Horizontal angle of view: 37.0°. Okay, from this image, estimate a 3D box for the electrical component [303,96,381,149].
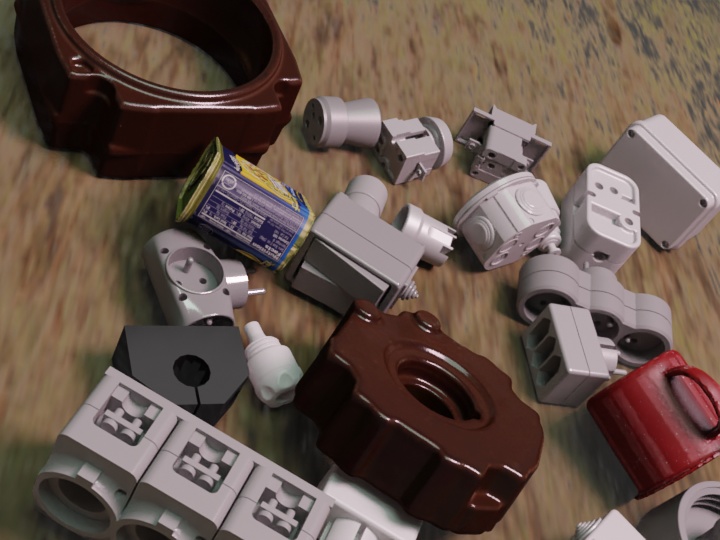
[{"bbox_3d":[-0.016,-0.127,0.930,0.055,0.045,0.045,-3,54,-30],"label":"electrical component"}]

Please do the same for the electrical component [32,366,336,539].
[{"bbox_3d":[-0.105,0.137,0.618,0.150,0.089,0.061,31,44,-1],"label":"electrical component"}]

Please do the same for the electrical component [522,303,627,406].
[{"bbox_3d":[0.179,0.070,0.859,0.077,0.047,0.065,9,49,-22],"label":"electrical component"}]

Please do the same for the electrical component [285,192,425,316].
[{"bbox_3d":[0.000,0.000,0.814,0.096,0.061,0.061,33,44,1],"label":"electrical component"}]

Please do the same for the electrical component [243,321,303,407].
[{"bbox_3d":[-0.064,0.063,0.745,0.035,0.035,0.061,-9,55,-34],"label":"electrical component"}]

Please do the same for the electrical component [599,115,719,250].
[{"bbox_3d":[0.290,-0.084,1.033,0.057,0.078,0.113,-24,66,-44],"label":"electrical component"}]

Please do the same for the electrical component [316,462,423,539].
[{"bbox_3d":[-0.004,0.168,0.675,0.066,0.047,0.076,31,45,-1],"label":"electrical component"}]

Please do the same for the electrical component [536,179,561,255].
[{"bbox_3d":[0.158,-0.044,0.954,0.040,0.040,0.078,1,52,-28],"label":"electrical component"}]

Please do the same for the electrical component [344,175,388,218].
[{"bbox_3d":[-0.001,-0.047,0.871,0.044,0.044,0.065,27,40,-5],"label":"electrical component"}]

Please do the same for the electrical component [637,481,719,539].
[{"bbox_3d":[0.262,0.204,0.776,0.108,0.060,0.108,15,47,-17],"label":"electrical component"}]

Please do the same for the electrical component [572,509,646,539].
[{"bbox_3d":[0.169,0.221,0.720,0.099,0.048,0.100,46,46,14],"label":"electrical component"}]

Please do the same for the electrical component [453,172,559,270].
[{"bbox_3d":[0.123,-0.041,0.905,0.080,0.080,0.051,-16,66,-37],"label":"electrical component"}]

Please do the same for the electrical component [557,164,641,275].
[{"bbox_3d":[0.212,-0.040,0.965,0.054,0.059,0.095,22,45,-10],"label":"electrical component"}]

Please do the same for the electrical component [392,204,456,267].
[{"bbox_3d":[0.051,-0.027,0.882,0.046,0.040,0.040,25,44,-14],"label":"electrical component"}]

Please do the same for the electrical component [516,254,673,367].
[{"bbox_3d":[0.198,0.023,0.907,0.138,0.052,0.073,22,45,-9],"label":"electrical component"}]

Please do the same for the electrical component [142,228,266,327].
[{"bbox_3d":[-0.105,0.011,0.761,0.079,0.044,0.077,-7,56,-32],"label":"electrical component"}]

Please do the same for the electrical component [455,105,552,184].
[{"bbox_3d":[0.131,-0.111,0.997,0.081,0.042,0.063,23,49,-8],"label":"electrical component"}]

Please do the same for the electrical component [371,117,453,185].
[{"bbox_3d":[0.048,-0.108,0.948,0.055,0.048,0.066,-16,61,-29],"label":"electrical component"}]
